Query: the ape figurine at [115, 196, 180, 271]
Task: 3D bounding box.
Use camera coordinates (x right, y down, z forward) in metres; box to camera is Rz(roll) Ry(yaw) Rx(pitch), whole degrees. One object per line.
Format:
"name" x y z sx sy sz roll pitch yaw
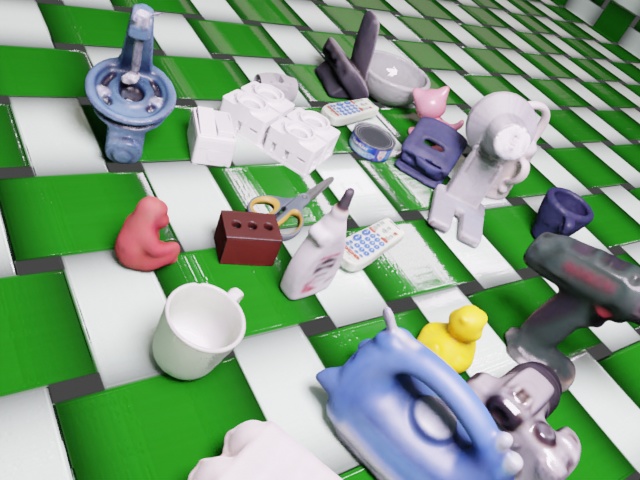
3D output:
"ape figurine" -0.204 -0.012 0.685 0.076 0.092 0.077 -9 50 -35

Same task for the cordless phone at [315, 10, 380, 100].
"cordless phone" 0.070 -0.397 1.186 0.094 0.185 0.147 -3 47 -30

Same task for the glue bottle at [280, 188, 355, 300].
"glue bottle" 0.007 0.003 0.715 0.078 0.173 0.037 -21 57 -42

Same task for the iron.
"iron" 0.124 0.190 0.593 0.257 0.141 0.119 42 42 20

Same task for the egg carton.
"egg carton" -0.040 0.236 0.513 0.150 0.069 0.107 36 40 13

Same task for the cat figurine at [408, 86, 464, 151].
"cat figurine" 0.237 -0.254 1.167 0.127 0.117 0.067 44 43 22

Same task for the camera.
"camera" 0.248 0.204 0.675 0.137 0.101 0.143 -20 57 -41

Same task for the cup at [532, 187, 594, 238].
"cup" 0.428 -0.027 1.033 0.091 0.095 0.118 26 39 2

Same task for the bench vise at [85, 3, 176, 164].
"bench vise" -0.273 -0.247 0.809 0.122 0.219 0.207 -6 48 -33

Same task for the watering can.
"watering can" 0.357 -0.186 1.095 0.101 0.194 0.172 -11 51 -36

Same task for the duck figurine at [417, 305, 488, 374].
"duck figurine" 0.177 0.122 0.741 0.105 0.086 0.077 -17 55 -40

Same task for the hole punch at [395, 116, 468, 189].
"hole punch" 0.210 -0.165 1.075 0.108 0.091 0.101 31 39 8

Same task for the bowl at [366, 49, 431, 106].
"bowl" 0.153 -0.344 1.258 0.168 0.074 0.167 15 40 -13

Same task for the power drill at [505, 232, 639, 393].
"power drill" 0.352 0.104 0.756 0.229 0.208 0.076 40 41 18

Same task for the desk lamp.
"desk lamp" 0.287 -0.132 0.982 0.118 0.213 0.203 24 39 -1
